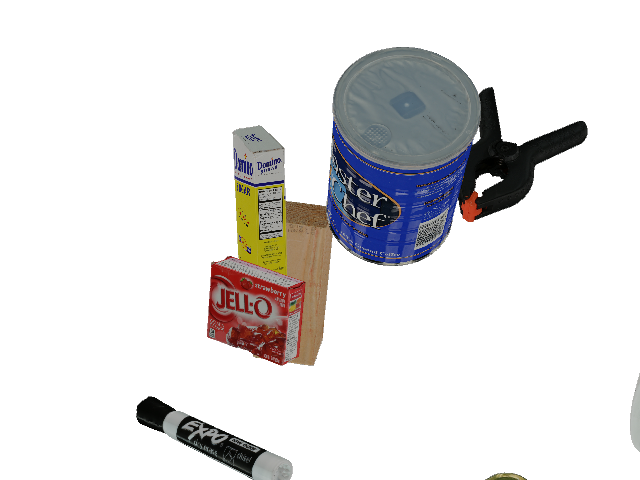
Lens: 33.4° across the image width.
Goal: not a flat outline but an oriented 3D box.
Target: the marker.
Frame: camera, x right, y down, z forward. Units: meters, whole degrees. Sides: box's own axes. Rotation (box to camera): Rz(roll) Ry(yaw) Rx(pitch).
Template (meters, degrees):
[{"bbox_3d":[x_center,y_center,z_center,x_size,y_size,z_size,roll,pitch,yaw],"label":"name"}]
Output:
[{"bbox_3d":[-0.067,0.119,0.640,0.121,0.020,0.020,16,10,38],"label":"marker"}]

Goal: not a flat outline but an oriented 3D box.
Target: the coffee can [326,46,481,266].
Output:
[{"bbox_3d":[0.057,-0.059,0.793,0.103,0.103,0.140,0,-30,-2],"label":"coffee can"}]

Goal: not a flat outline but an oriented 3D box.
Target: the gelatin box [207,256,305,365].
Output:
[{"bbox_3d":[-0.059,0.061,0.944,0.089,0.073,0.030,17,22,31],"label":"gelatin box"}]

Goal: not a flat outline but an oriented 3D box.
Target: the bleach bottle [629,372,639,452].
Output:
[{"bbox_3d":[0.280,0.071,0.722,0.103,0.068,0.250,11,23,23],"label":"bleach bottle"}]

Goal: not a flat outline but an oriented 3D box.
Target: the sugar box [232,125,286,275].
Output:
[{"bbox_3d":[-0.075,-0.043,1.306,0.048,0.176,0.093,-12,26,-17],"label":"sugar box"}]

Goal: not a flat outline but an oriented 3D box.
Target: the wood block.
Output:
[{"bbox_3d":[-0.038,0.058,1.491,0.090,0.206,0.090,7,21,6],"label":"wood block"}]

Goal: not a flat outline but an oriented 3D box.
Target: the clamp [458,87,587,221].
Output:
[{"bbox_3d":[0.180,-0.091,1.086,0.120,0.039,0.171,29,56,29],"label":"clamp"}]

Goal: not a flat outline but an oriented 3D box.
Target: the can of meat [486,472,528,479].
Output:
[{"bbox_3d":[0.139,0.255,0.884,0.101,0.084,0.058,-19,27,-33],"label":"can of meat"}]
